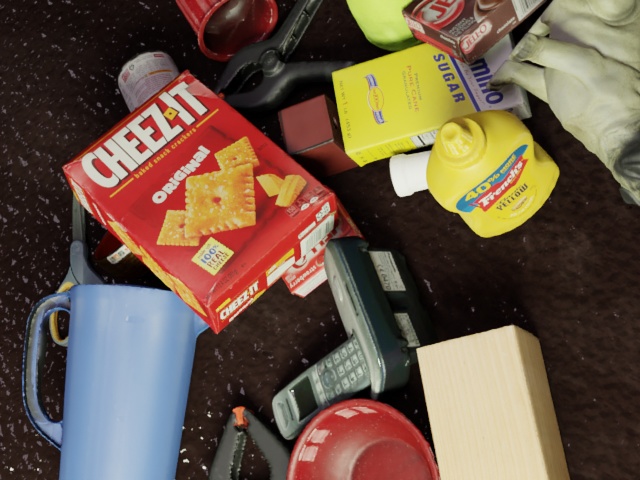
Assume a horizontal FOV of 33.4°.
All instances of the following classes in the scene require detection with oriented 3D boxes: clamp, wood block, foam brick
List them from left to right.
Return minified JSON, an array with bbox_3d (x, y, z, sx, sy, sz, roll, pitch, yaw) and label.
[{"bbox_3d":[-0.046,0.260,1.006,0.165,0.036,0.210,-10,69,13],"label":"clamp"},{"bbox_3d":[-0.036,-0.177,1.113,0.172,0.039,0.120,-39,57,16],"label":"clamp"},{"bbox_3d":[0.001,-0.100,1.053,0.051,0.078,0.053,-18,70,18],"label":"foam brick"},{"bbox_3d":[0.154,0.186,0.898,0.091,0.090,0.206,-17,71,21],"label":"wood block"}]

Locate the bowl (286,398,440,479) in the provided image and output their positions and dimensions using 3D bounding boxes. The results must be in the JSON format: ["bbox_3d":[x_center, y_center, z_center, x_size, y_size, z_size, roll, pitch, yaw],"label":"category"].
[{"bbox_3d":[0.049,0.222,0.947,0.162,0.055,0.162,-6,80,34],"label":"bowl"}]

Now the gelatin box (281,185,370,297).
[{"bbox_3d":[-0.007,0.001,1.057,0.089,0.030,0.073,-39,64,13],"label":"gelatin box"}]

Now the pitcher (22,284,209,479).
[{"bbox_3d":[-0.204,0.164,1.056,0.149,0.144,0.243,-3,78,44],"label":"pitcher"}]

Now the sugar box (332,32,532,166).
[{"bbox_3d":[0.105,-0.140,1.024,0.176,0.048,0.093,-17,70,19],"label":"sugar box"}]

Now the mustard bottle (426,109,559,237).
[{"bbox_3d":[0.140,-0.062,0.909,0.096,0.191,0.058,-41,64,11],"label":"mustard bottle"}]

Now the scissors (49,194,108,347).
[{"bbox_3d":[-0.252,0.020,1.180,0.096,0.016,0.202,6,80,25],"label":"scissors"}]

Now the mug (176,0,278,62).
[{"bbox_3d":[-0.094,-0.258,1.137,0.117,0.093,0.081,-32,60,-2],"label":"mug"}]

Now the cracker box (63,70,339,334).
[{"bbox_3d":[-0.113,-0.042,1.018,0.164,0.072,0.214,-42,68,-18],"label":"cracker box"}]

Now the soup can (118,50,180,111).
[{"bbox_3d":[-0.170,-0.146,1.153,0.068,0.068,0.102,-36,64,14],"label":"soup can"}]

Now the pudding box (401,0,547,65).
[{"bbox_3d":[0.146,-0.221,0.993,0.113,0.039,0.090,-39,43,-9],"label":"pudding box"}]
